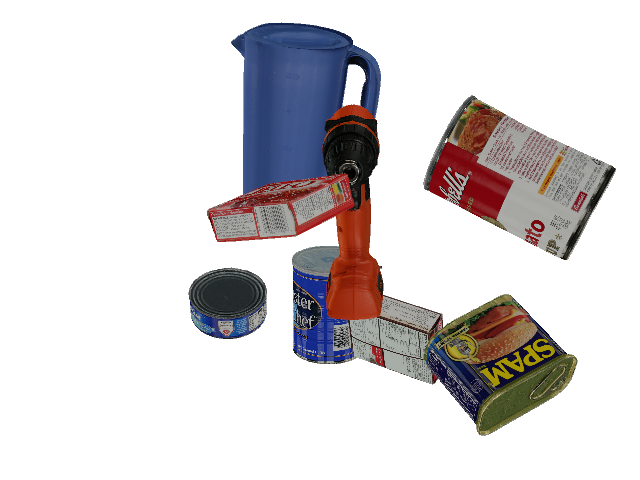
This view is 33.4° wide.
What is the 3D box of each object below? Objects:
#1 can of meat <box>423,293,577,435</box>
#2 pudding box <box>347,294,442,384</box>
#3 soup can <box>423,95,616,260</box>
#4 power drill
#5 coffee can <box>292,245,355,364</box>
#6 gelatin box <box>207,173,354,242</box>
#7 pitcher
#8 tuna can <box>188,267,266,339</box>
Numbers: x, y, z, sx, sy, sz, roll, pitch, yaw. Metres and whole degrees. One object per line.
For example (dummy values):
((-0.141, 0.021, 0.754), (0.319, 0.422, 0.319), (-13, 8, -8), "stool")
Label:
((0.151, 0.103, 0.908), (0.102, 0.057, 0.084), (-25, 53, -21), "can of meat")
((0.088, 0.111, 1.244), (0.114, 0.090, 0.039), (16, 46, 25), "pudding box")
((0.126, -0.040, 0.680), (0.102, 0.068, 0.068), (29, 7, 13), "soup can")
((0.031, -0.024, 1.009), (0.057, 0.188, 0.184), (1, 20, 4), "power drill")
((0.011, 0.090, 1.516), (0.103, 0.140, 0.103), (0, 20, 0), "coffee can")
((-0.031, -0.025, 0.820), (0.089, 0.030, 0.073), (-4, 16, 42), "gelatin box")
((-0.026, -0.141, 1.325), (0.144, 0.243, 0.149), (-10, 28, -30), "pitcher")
((-0.102, 0.069, 1.178), (0.086, 0.034, 0.086), (1, 37, -1), "tuna can")
